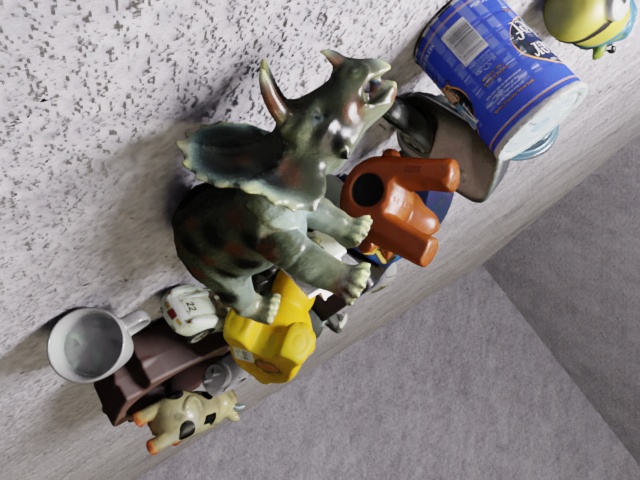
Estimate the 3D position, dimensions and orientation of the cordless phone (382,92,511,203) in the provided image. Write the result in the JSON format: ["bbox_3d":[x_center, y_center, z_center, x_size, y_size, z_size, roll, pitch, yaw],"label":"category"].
[{"bbox_3d":[0.133,-0.115,0.595,0.088,0.147,0.184,-55,155,15],"label":"cordless phone"}]

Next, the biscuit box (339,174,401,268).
[{"bbox_3d":[0.067,-0.021,0.783,0.063,0.059,0.202,-32,148,20],"label":"biscuit box"}]

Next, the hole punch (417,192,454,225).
[{"bbox_3d":[0.181,-0.071,0.928,0.142,0.092,0.115,-8,146,-50],"label":"hole punch"}]

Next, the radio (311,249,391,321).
[{"bbox_3d":[0.059,0.047,0.945,0.131,0.073,0.229,-39,179,28],"label":"radio"}]

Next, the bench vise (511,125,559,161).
[{"bbox_3d":[0.253,-0.148,0.786,0.224,0.129,0.240,-34,157,-4],"label":"bench vise"}]

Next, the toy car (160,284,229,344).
[{"bbox_3d":[-0.152,0.100,0.773,0.056,0.073,0.201,-42,163,14],"label":"toy car"}]

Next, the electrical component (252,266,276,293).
[{"bbox_3d":[-0.104,0.073,0.888,0.063,0.021,0.094,-26,162,-30],"label":"electrical component"}]

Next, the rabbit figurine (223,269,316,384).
[{"bbox_3d":[-0.046,0.116,0.781,0.162,0.122,0.173,78,25,-53],"label":"rabbit figurine"}]

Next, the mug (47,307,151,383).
[{"bbox_3d":[-0.253,0.116,0.636,0.109,0.081,0.107,-38,176,-16],"label":"mug"}]

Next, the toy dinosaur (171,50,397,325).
[{"bbox_3d":[-0.075,-0.011,0.521,0.405,0.192,0.131,-32,-152,50],"label":"toy dinosaur"}]

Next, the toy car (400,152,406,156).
[{"bbox_3d":[0.107,-0.072,0.840,0.089,0.053,0.202,-20,158,-48],"label":"toy car"}]

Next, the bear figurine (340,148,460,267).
[{"bbox_3d":[0.102,-0.027,0.633,0.195,0.132,0.120,27,82,-62],"label":"bear figurine"}]

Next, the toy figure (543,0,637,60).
[{"bbox_3d":[0.334,-0.272,0.658,0.089,0.082,0.180,-46,163,29],"label":"toy figure"}]

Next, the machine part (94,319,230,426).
[{"bbox_3d":[-0.244,0.196,0.852,0.201,0.087,0.201,-21,161,-38],"label":"machine part"}]

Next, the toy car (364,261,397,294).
[{"bbox_3d":[0.102,0.059,1.115,0.161,0.103,0.109,-46,160,28],"label":"toy car"}]

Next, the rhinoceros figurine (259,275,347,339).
[{"bbox_3d":[-0.028,0.122,0.984,0.190,0.073,0.112,43,77,-37],"label":"rhinoceros figurine"}]

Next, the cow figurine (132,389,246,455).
[{"bbox_3d":[-0.203,0.278,0.879,0.127,0.085,0.194,-28,163,0],"label":"cow figurine"}]
